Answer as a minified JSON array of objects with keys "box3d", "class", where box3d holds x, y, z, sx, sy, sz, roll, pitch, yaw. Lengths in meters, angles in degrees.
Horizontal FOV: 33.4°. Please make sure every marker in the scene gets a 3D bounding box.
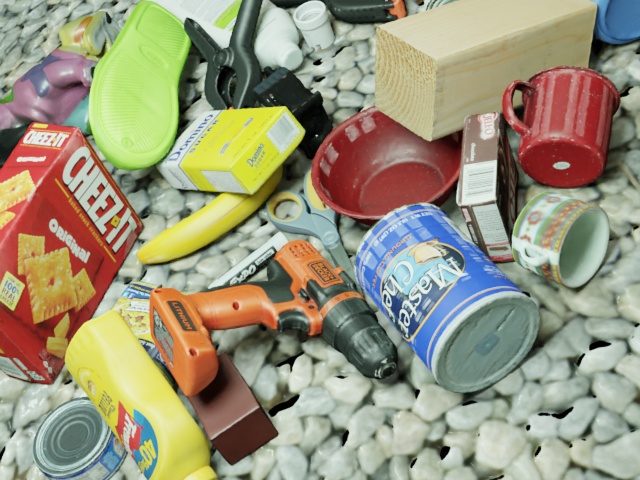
[{"box3d":[-0.083,0.035,1.073,0.121,0.020,0.020,-37,46,-9],"class":"marker"}]

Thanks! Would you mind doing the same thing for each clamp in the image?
[{"box3d":[-0.098,-0.216,1.238,0.120,0.039,0.171,-33,64,35],"class":"clamp"},{"box3d":[0.024,-0.310,1.311,0.164,0.036,0.210,-37,46,-8],"class":"clamp"}]

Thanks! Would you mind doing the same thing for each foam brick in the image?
[{"box3d":[-0.081,0.150,0.950,0.053,0.051,0.078,-32,46,-6],"class":"foam brick"}]

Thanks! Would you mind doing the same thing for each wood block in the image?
[{"box3d":[0.162,-0.181,1.051,0.205,0.090,0.091,-23,41,-28],"class":"wood block"}]

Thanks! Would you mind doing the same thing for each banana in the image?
[{"box3d":[-0.105,-0.033,1.134,0.197,0.037,0.070,-41,24,-15],"class":"banana"}]

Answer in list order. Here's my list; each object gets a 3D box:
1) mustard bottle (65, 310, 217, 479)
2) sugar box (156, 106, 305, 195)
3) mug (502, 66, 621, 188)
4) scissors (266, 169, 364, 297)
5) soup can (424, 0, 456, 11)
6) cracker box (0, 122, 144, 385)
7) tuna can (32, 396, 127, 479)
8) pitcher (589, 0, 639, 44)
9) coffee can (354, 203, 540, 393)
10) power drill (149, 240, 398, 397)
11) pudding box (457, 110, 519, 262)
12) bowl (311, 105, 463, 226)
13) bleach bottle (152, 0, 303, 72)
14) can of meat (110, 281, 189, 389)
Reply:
[{"box3d":[-0.149,0.159,0.933,0.058,0.096,0.192,-27,70,-36],"class":"mustard bottle"},{"box3d":[-0.099,-0.097,1.137,0.093,0.048,0.177,-50,30,-21],"class":"sugar box"},{"box3d":[0.221,-0.108,0.999,0.093,0.117,0.081,-37,32,54],"class":"mug"},{"box3d":[-0.007,0.001,1.070,0.096,0.016,0.202,-16,46,13],"class":"scissors"},{"box3d":[0.146,-0.275,1.161,0.068,0.068,0.102,-12,45,15],"class":"soup can"},{"box3d":[-0.279,0.014,1.080,0.072,0.164,0.213,8,56,27],"class":"cracker box"},{"box3d":[-0.223,0.189,0.993,0.086,0.033,0.086,-13,48,14],"class":"tuna can"},{"box3d":[0.283,-0.317,1.148,0.149,0.144,0.243,-38,49,7],"class":"pitcher"},{"box3d":[0.106,0.048,0.918,0.102,0.102,0.140,-33,46,-6],"class":"coffee can"},{"box3d":[-0.045,0.078,0.947,0.187,0.057,0.185,-13,37,-26],"class":"power drill"},{"box3d":[0.158,-0.049,0.987,0.039,0.090,0.113,-6,50,22],"class":"pudding box"},{"box3d":[0.075,-0.065,1.061,0.162,0.055,0.162,-12,46,13],"class":"bowl"},{"box3d":[-0.111,-0.268,1.319,0.102,0.068,0.251,-48,52,-1],"class":"bleach bottle"},{"box3d":[-0.165,0.092,1.036,0.102,0.057,0.083,12,56,32],"class":"can of meat"}]
